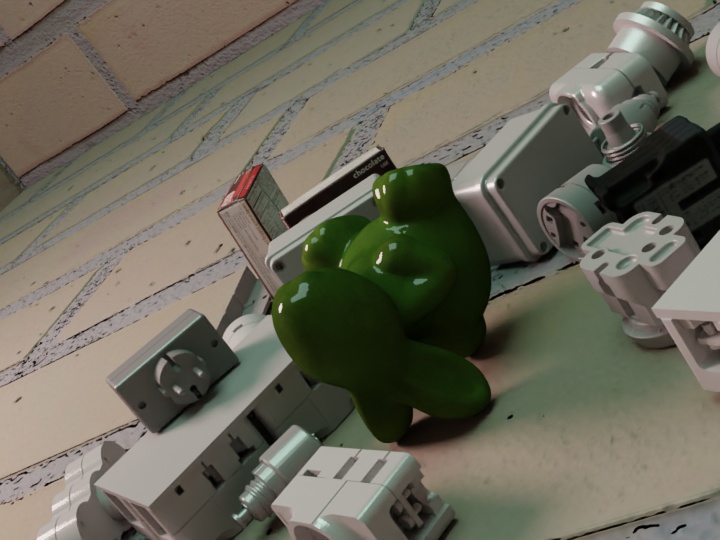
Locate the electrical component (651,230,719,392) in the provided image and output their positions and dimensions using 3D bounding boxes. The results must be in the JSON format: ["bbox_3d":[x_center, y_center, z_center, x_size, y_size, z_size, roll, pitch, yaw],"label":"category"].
[{"bbox_3d":[0.226,0.015,0.487,0.089,0.061,0.150,-44,20,-22],"label":"electrical component"}]

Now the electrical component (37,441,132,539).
[{"bbox_3d":[-0.192,0.177,0.824,0.074,0.052,0.138,-32,19,11],"label":"electrical component"}]

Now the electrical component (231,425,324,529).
[{"bbox_3d":[-0.052,0.137,0.702,0.078,0.040,0.040,-43,20,-20],"label":"electrical component"}]

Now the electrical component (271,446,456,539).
[{"bbox_3d":[-0.002,0.137,0.600,0.089,0.050,0.055,-8,32,53],"label":"electrical component"}]

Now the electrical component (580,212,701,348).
[{"bbox_3d":[0.168,0.007,0.614,0.058,0.057,0.078,-39,19,-10],"label":"electrical component"}]

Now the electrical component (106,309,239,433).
[{"bbox_3d":[-0.131,0.075,0.780,0.083,0.047,0.076,-41,20,-15],"label":"electrical component"}]

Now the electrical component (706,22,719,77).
[{"bbox_3d":[0.329,-0.197,0.831,0.138,0.052,0.073,-34,19,4],"label":"electrical component"}]

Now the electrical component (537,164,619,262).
[{"bbox_3d":[0.159,-0.041,0.746,0.047,0.055,0.055,-39,19,-20],"label":"electrical component"}]

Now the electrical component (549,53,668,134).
[{"bbox_3d":[0.207,-0.146,0.915,0.059,0.053,0.095,-38,19,-8],"label":"electrical component"}]

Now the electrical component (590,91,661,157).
[{"bbox_3d":[0.214,-0.114,0.848,0.078,0.040,0.040,-46,22,-29],"label":"electrical component"}]

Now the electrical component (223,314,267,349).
[{"bbox_3d":[-0.085,0.070,0.897,0.055,0.055,0.047,-37,23,-3],"label":"electrical component"}]

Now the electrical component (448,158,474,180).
[{"bbox_3d":[0.084,-0.049,0.892,0.059,0.053,0.095,-14,29,47],"label":"electrical component"}]

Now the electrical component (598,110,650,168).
[{"bbox_3d":[0.195,-0.086,0.780,0.048,0.062,0.048,-31,20,13],"label":"electrical component"}]

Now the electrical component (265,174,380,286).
[{"bbox_3d":[0.000,0.000,0.835,0.109,0.108,0.056,-33,16,7],"label":"electrical component"}]

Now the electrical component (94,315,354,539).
[{"bbox_3d":[-0.088,0.116,0.780,0.186,0.060,0.105,-45,21,-26],"label":"electrical component"}]

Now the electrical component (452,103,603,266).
[{"bbox_3d":[0.129,-0.065,0.819,0.113,0.078,0.057,-47,19,-29],"label":"electrical component"}]
